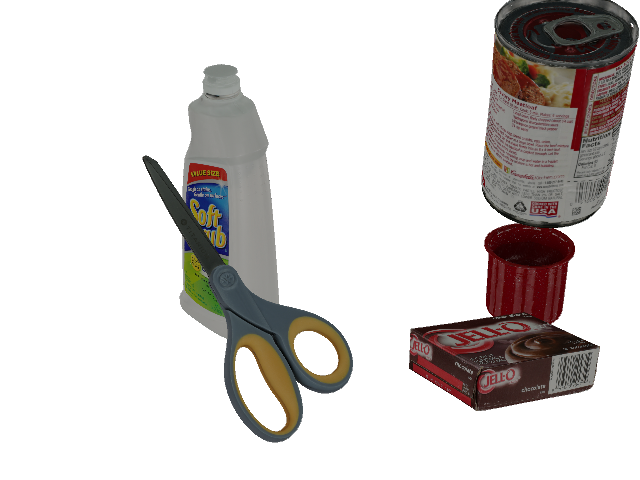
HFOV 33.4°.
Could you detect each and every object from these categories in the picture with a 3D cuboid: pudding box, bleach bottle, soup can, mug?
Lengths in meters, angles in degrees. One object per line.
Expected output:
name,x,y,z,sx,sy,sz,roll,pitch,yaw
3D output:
pudding box,0.136,0.088,0.800,0.113,0.039,0.090,-4,16,-28
bleach bottle,-0.086,-0.036,0.946,0.067,0.251,0.103,-26,40,-35
soup can,0.119,-0.065,0.541,0.068,0.102,0.068,-1,42,1
mug,0.215,0.033,1.134,0.093,0.081,0.117,-6,31,-7

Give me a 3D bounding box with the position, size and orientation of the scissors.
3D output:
scissors,-0.042,0.029,0.695,0.096,0.202,0.016,-14,-11,-25
